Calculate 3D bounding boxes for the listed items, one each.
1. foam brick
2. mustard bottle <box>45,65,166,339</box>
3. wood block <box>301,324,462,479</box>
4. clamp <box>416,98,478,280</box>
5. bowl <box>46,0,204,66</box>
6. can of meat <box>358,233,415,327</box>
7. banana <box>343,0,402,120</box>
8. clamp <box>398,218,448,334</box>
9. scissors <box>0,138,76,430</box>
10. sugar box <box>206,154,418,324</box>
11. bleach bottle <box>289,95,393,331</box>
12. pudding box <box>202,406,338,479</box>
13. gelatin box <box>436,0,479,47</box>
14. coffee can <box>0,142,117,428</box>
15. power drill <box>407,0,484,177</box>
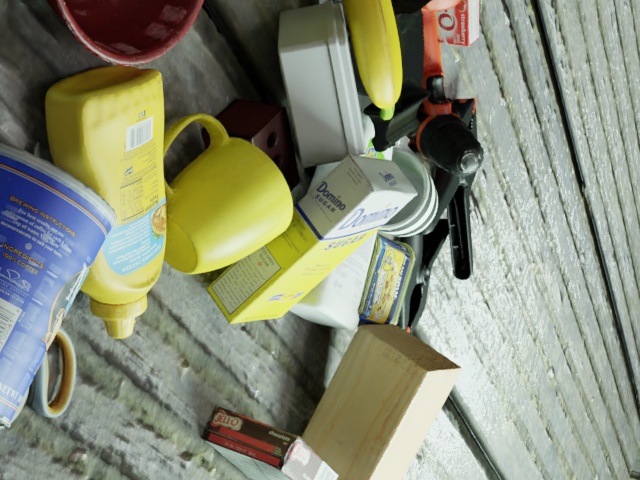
[{"bbox_3d":[-0.056,-0.069,0.885,0.052,0.051,0.078,-49,141,-39],"label":"foam brick"},{"bbox_3d":[-0.144,-0.020,0.745,0.096,0.058,0.192,-42,137,-59],"label":"mustard bottle"},{"bbox_3d":[0.047,0.196,1.087,0.090,0.090,0.206,6,114,-60],"label":"wood block"},{"bbox_3d":[0.158,-0.064,1.243,0.164,0.036,0.210,51,47,-54],"label":"clamp"},{"bbox_3d":[-0.136,-0.196,0.686,0.161,0.055,0.162,-32,129,-51],"label":"bowl"},{"bbox_3d":[0.048,0.041,1.112,0.083,0.058,0.102,24,82,-59],"label":"can of meat"},{"bbox_3d":[0.035,-0.193,0.882,0.037,0.070,0.198,-16,101,-14],"label":"banana"},{"bbox_3d":[0.104,0.029,1.225,0.120,0.039,0.171,43,58,-50],"label":"clamp"},{"bbox_3d":[-0.203,0.042,0.712,0.096,0.016,0.202,-39,134,-48],"label":"scissors"},{"bbox_3d":[-0.006,0.001,0.909,0.176,0.048,0.093,-40,163,22],"label":"sugar box"},{"bbox_3d":[0.030,-0.046,1.037,0.102,0.068,0.251,39,66,-60],"label":"bleach bottle"},{"bbox_3d":[-0.045,0.200,0.983,0.039,0.090,0.113,-62,148,-21],"label":"pudding box"},{"bbox_3d":[0.126,-0.249,1.103,0.030,0.073,0.089,-42,137,-45],"label":"gelatin box"},{"bbox_3d":[-0.196,0.025,0.628,0.140,0.103,0.102,-66,149,-17],"label":"coffee can"},{"bbox_3d":[0.112,-0.168,1.044,0.057,0.184,0.188,-9,114,-12],"label":"power drill"}]
